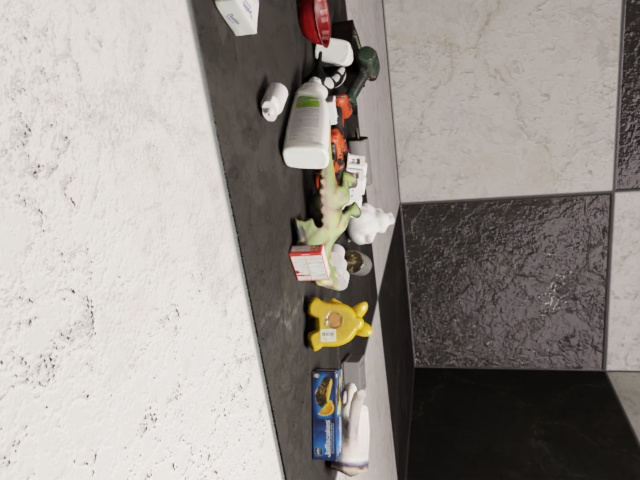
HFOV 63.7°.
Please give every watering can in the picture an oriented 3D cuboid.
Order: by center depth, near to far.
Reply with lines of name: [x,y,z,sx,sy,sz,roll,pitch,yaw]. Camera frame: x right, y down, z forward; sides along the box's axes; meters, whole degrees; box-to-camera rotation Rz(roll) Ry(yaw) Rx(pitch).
watering can: [0.078,0.480,1.310,0.104,0.228,0.342,1,-18,-2]

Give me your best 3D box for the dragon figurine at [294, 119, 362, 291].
dragon figurine: [0.004,-0.061,1.221,0.122,0.402,0.248,0,31,22]

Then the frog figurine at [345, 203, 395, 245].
frog figurine: [0.164,-0.054,1.702,0.159,0.140,0.120,-3,-24,15]
